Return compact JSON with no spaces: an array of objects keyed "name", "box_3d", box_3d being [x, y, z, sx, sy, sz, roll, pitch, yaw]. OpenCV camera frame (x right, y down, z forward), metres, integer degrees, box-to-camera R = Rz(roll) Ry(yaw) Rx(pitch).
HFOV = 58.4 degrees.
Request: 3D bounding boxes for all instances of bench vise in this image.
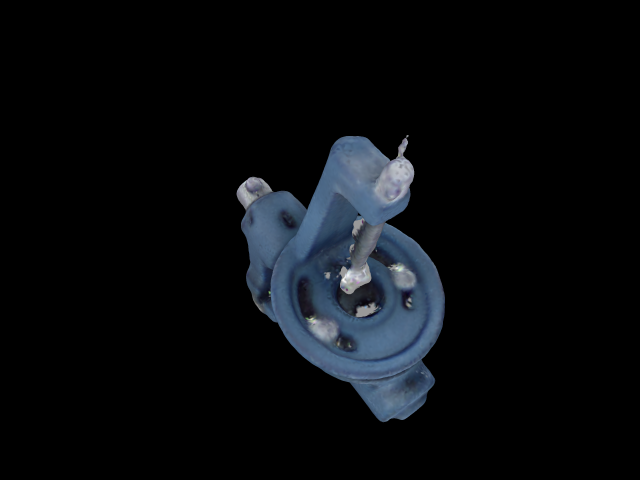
[{"name":"bench vise","box_3d":[-0.003,0.009,0.393,0.206,0.220,0.122,27,53,23]}]
